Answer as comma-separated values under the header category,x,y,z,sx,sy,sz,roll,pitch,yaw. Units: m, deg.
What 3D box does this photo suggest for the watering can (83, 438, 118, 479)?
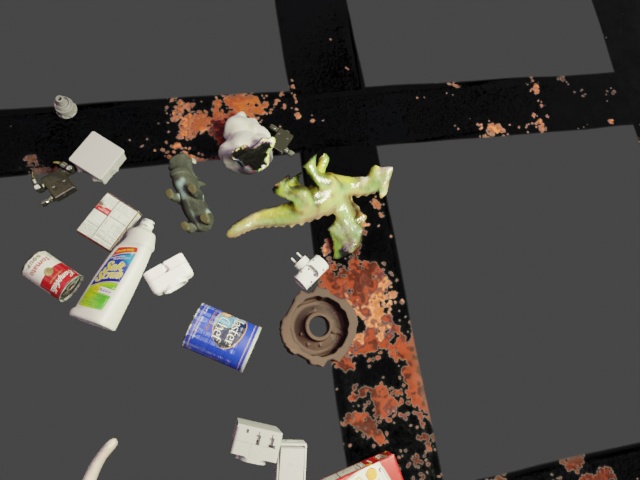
category,x,y,z,sx,sy,sz,roll,pitch,yaw
watering can,-0.496,0.559,0.959,0.350,0.102,0.225,-33,83,-17

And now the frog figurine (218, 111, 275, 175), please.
category,x,y,z,sx,sy,sz,roll,pitch,yaw
frog figurine,-0.189,-0.236,1.261,0.138,0.120,0.162,-36,47,-8

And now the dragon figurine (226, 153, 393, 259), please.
category,x,y,z,sx,sy,sz,roll,pitch,yaw
dragon figurine,0.004,-0.062,1.235,0.412,0.122,0.242,-41,92,-9
